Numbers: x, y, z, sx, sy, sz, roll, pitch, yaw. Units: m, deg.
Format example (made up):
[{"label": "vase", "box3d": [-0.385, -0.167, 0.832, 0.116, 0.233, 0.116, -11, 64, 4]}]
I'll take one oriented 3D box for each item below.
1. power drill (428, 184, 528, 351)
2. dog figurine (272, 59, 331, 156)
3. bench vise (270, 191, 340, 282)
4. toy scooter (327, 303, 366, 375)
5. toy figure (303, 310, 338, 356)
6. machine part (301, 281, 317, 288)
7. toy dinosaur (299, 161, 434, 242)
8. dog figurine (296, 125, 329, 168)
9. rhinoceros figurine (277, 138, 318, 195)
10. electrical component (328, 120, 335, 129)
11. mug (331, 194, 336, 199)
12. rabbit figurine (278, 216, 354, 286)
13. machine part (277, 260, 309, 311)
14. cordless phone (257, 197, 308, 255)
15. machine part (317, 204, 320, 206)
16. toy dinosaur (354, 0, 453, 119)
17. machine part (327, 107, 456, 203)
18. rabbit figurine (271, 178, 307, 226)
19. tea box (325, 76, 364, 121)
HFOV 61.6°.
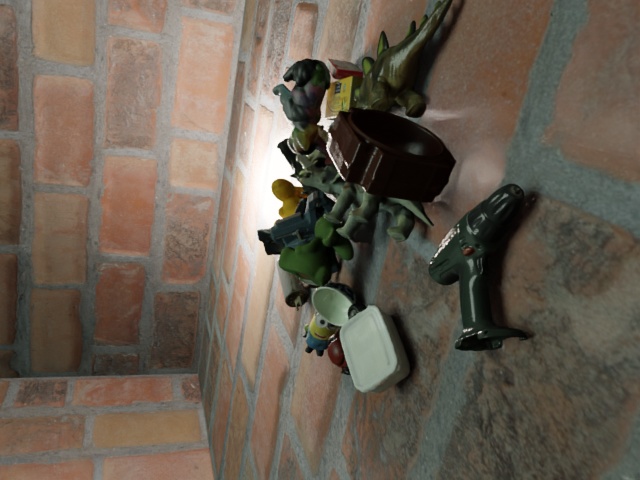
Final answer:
[{"label": "power drill", "box3d": [0.242, 0.054, 0.802, 0.232, 0.086, 0.207, 127, 138, -59]}, {"label": "dog figurine", "box3d": [-0.027, -0.324, 1.369, 0.191, 0.108, 0.219, -39, 62, 40]}, {"label": "bench vise", "box3d": [-0.001, -0.001, 1.398, 0.129, 0.224, 0.240, -128, 14, -69]}, {"label": "toy scooter", "box3d": [0.078, 0.247, 1.233, 0.135, 0.075, 0.183, -113, 36, -44]}, {"label": "toy figure", "box3d": [0.006, 0.229, 1.419, 0.180, 0.082, 0.089, 109, 154, -43]}, {"label": "machine part", "box3d": [-0.015, 0.052, 1.544, 0.179, 0.056, 0.179, -175, 90, -71]}, {"label": "toy dinosaur", "box3d": [0.120, -0.101, 1.102, 0.405, 0.131, 0.192, 7, 69, 51]}, {"label": "dog figurine", "box3d": [-0.008, -0.251, 1.549, 0.190, 0.121, 0.172, -125, 44, -81]}, {"label": "rhinoceros figurine", "box3d": [-0.055, -0.220, 1.608, 0.190, 0.073, 0.112, 60, -161, -3]}, {"label": "electrical component", "box3d": [0.071, -0.270, 1.315, 0.078, 0.102, 0.045, -33, 59, 38]}, {"label": "mug", "box3d": [0.058, -0.154, 1.351, 0.107, 0.081, 0.109, -139, 66, -74]}, {"label": "rabbit figurine", "box3d": [0.001, 0.013, 1.269, 0.159, 0.121, 0.170, -1, 61, 58]}, {"label": "machine part", "box3d": [-0.089, 0.127, 1.702, 0.243, 0.079, 0.079, -110, 30, -46]}, {"label": "cordless phone", "box3d": [-0.086, -0.046, 1.467, 0.184, 0.146, 0.089, 114, 146, -46]}, {"label": "machine part", "box3d": [0.010, -0.085, 1.528, 0.139, 0.039, 0.084, -130, 42, -60]}, {"label": "toy dinosaur", "box3d": [0.146, -0.331, 1.097, 0.471, 0.105, 0.198, -39, 44, 51]}, {"label": "machine part", "box3d": [0.127, -0.160, 0.976, 0.202, 0.201, 0.087, -110, 34, -49]}, {"label": "rabbit figurine", "box3d": [-0.081, -0.113, 1.628, 0.122, 0.162, 0.173, -26, 97, 33]}, {"label": "tea box", "box3d": [0.073, -0.351, 1.355, 0.170, 0.068, 0.098, -157, 71, -70]}]
